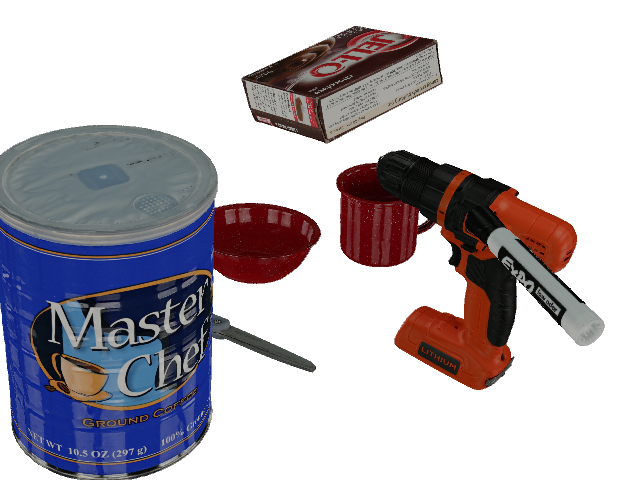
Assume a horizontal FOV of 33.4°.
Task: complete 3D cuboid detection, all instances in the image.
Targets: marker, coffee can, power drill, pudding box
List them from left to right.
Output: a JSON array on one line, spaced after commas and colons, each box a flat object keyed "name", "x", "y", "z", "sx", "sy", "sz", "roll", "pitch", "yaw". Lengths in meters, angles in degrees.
[{"name": "coffee can", "x": -0.102, "y": 0.029, "z": 0.515, "sx": 0.103, "sy": 0.140, "sz": 0.103, "roll": 3, "pitch": 31, "yaw": -2}, {"name": "pudding box", "x": 0.016, "y": -0.113, "z": 0.755, "sx": 0.113, "sy": 0.039, "sz": 0.090, "roll": -32, "pitch": 32, "yaw": -27}, {"name": "power drill", "x": 0.117, "y": 0.026, "z": 0.931, "sx": 0.185, "sy": 0.188, "sz": 0.057, "roll": 29, "pitch": 42, "yaw": 26}, {"name": "marker", "x": 0.120, "y": 0.016, "z": 0.618, "sx": 0.020, "sy": 0.020, "sz": 0.121, "roll": 0, "pitch": 34, "yaw": -31}]

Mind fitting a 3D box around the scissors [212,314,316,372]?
[{"name": "scissors", "x": -0.086, "y": 0.063, "z": 0.897, "sx": 0.202, "sy": 0.016, "sz": 0.096, "roll": 13, "pitch": 25, "yaw": 14}]

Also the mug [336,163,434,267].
[{"name": "mug", "x": 0.073, "y": -0.027, "z": 1.127, "sx": 0.117, "sy": 0.081, "sz": 0.093, "roll": -11, "pitch": 32, "yaw": -19}]

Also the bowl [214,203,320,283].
[{"name": "bowl", "x": -0.082, "y": 0.009, "z": 1.322, "sx": 0.162, "sy": 0.055, "sz": 0.162, "roll": 3, "pitch": 25, "yaw": -2}]
